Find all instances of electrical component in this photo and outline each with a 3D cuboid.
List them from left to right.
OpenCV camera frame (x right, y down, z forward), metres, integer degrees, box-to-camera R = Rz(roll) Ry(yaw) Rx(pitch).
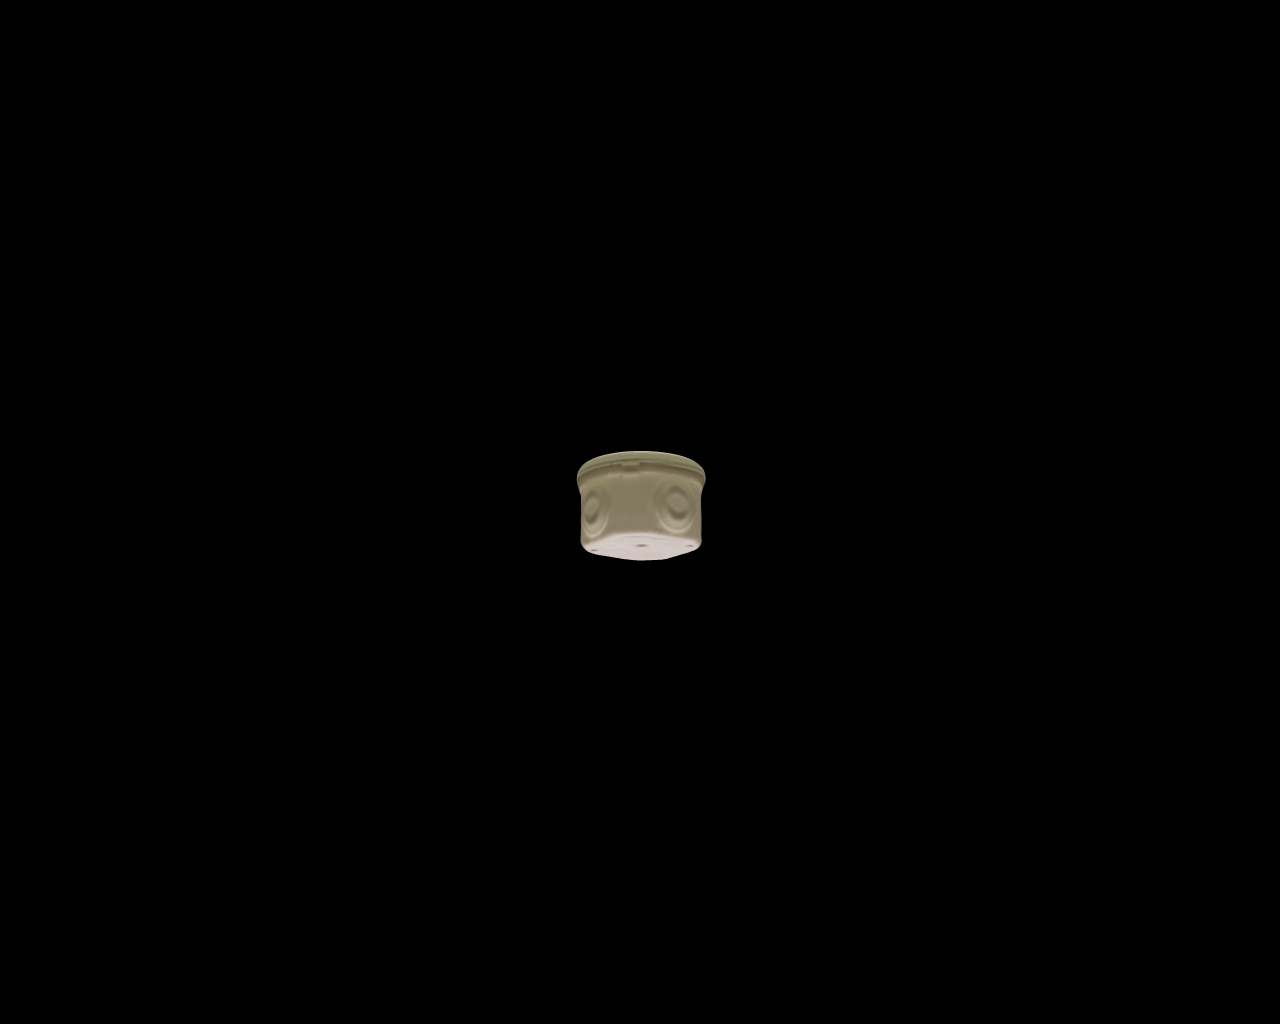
[{"bbox_3d":[0.001,-0.003,0.650,0.080,0.051,0.080,0,-15,0],"label":"electrical component"}]
